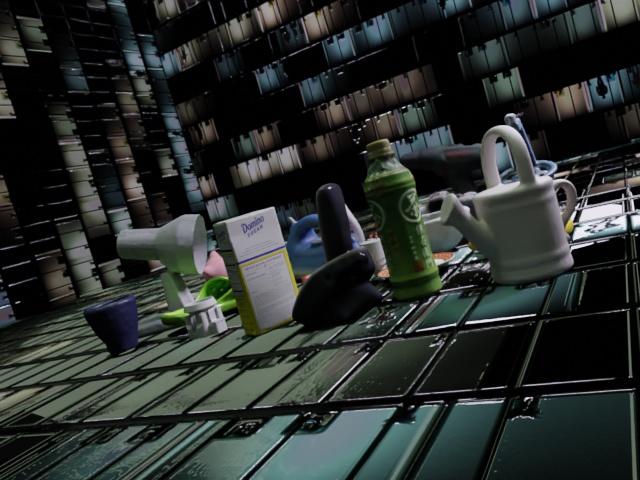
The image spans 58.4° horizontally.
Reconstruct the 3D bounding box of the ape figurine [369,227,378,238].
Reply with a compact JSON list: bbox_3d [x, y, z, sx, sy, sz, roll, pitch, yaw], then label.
[{"bbox_3d":[0.152,-0.022,1.354,0.076,0.092,0.077,-20,6,-36],"label":"ape figurine"}]

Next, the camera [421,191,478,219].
[{"bbox_3d":[0.304,-0.068,1.316,0.143,0.101,0.137,-15,5,20],"label":"camera"}]

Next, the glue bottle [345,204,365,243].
[{"bbox_3d":[0.063,-0.051,1.499,0.078,0.173,0.037,-16,5,2],"label":"glue bottle"}]

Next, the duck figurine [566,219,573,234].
[{"bbox_3d":[0.366,-0.046,0.939,0.077,0.086,0.105,-13,6,38],"label":"duck figurine"}]

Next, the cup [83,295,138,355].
[{"bbox_3d":[-0.374,0.158,1.034,0.117,0.095,0.092,-12,6,39],"label":"cup"}]

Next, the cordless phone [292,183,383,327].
[{"bbox_3d":[0.008,0.018,0.811,0.094,0.185,0.148,-13,6,32],"label":"cordless phone"}]

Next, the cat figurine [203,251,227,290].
[{"bbox_3d":[-0.205,0.076,1.273,0.128,0.118,0.067,-20,6,-35],"label":"cat figurine"}]

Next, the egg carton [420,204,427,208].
[{"bbox_3d":[0.232,-0.043,1.467,0.107,0.069,0.151,-13,6,37],"label":"egg carton"}]

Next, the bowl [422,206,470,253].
[{"bbox_3d":[0.210,-0.008,1.094,0.167,0.075,0.167,-16,5,2],"label":"bowl"}]

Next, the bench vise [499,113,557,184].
[{"bbox_3d":[0.417,-0.153,1.197,0.121,0.220,0.207,-16,5,9],"label":"bench vise"}]

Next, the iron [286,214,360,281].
[{"bbox_3d":[0.011,0.004,1.224,0.119,0.141,0.257,-20,6,-35],"label":"iron"}]

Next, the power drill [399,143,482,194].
[{"bbox_3d":[0.331,-0.142,1.437,0.229,0.208,0.076,-15,5,18],"label":"power drill"}]

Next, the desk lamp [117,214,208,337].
[{"bbox_3d":[-0.309,0.067,1.150,0.203,0.213,0.118,-16,5,3],"label":"desk lamp"}]

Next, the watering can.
[{"bbox_3d":[0.240,-0.047,0.723,0.173,0.194,0.100,-19,6,-31],"label":"watering can"}]

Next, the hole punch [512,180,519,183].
[{"bbox_3d":[0.378,-0.063,1.069,0.108,0.091,0.101,-13,6,35],"label":"hole punch"}]
